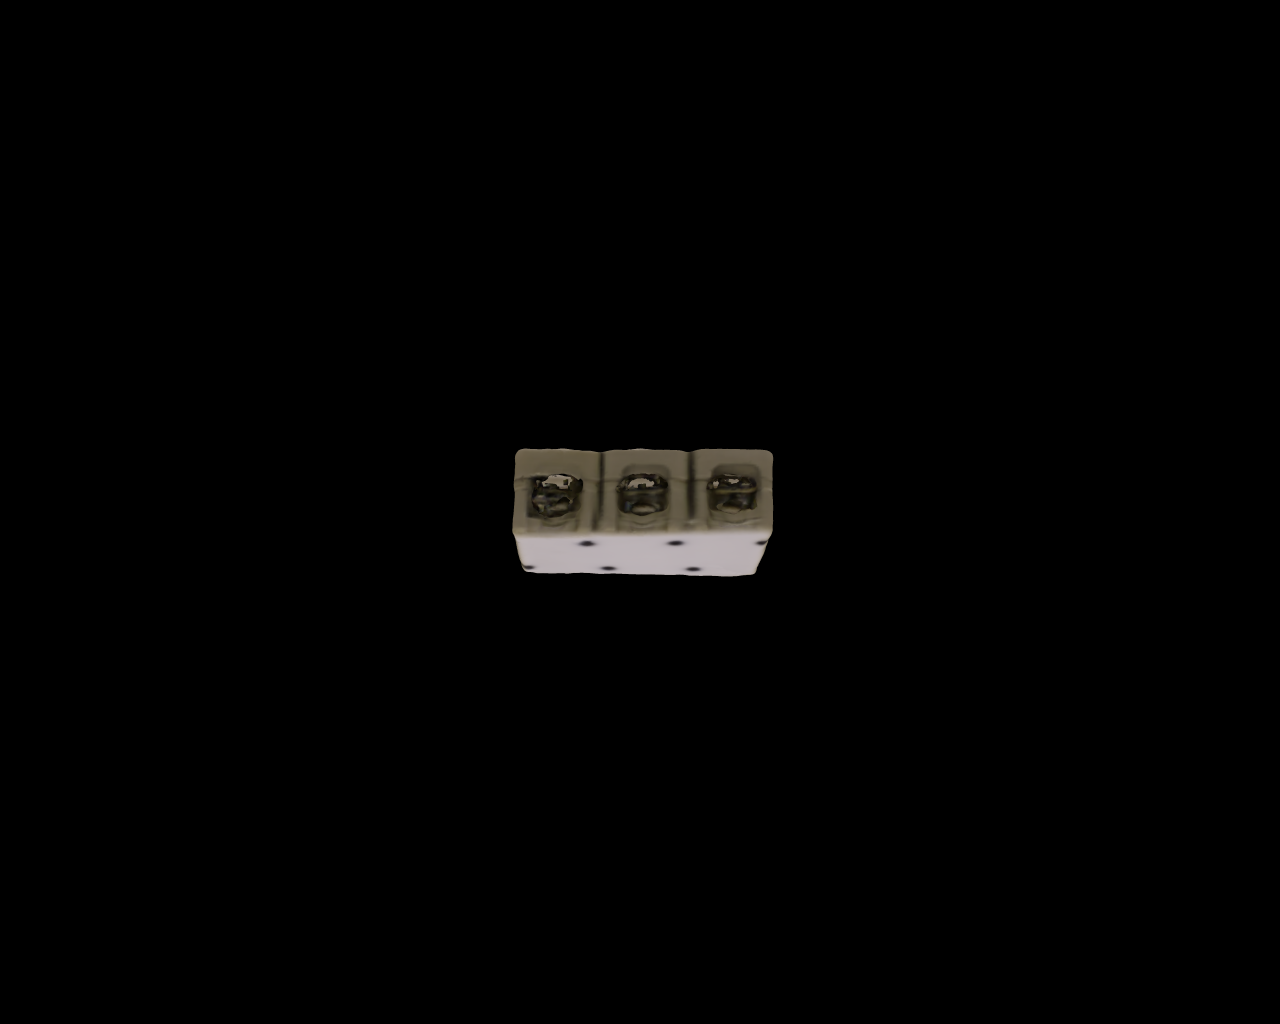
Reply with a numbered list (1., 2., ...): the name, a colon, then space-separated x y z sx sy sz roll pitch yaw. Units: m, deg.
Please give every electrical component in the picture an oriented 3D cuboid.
1. electrical component: 0.001 -0.003 0.650 0.150 0.062 0.089 1 -19 -2
